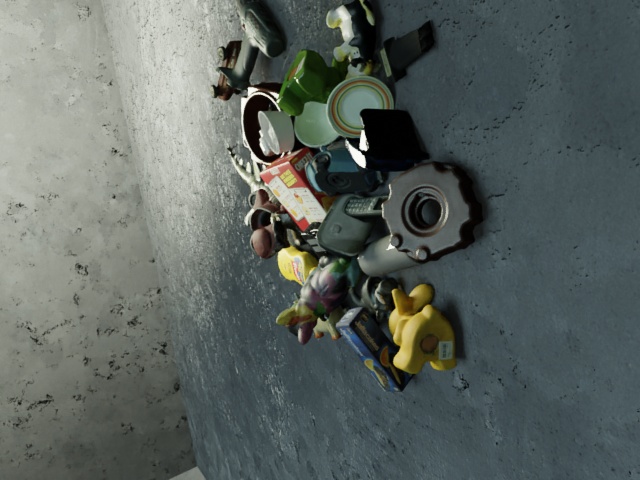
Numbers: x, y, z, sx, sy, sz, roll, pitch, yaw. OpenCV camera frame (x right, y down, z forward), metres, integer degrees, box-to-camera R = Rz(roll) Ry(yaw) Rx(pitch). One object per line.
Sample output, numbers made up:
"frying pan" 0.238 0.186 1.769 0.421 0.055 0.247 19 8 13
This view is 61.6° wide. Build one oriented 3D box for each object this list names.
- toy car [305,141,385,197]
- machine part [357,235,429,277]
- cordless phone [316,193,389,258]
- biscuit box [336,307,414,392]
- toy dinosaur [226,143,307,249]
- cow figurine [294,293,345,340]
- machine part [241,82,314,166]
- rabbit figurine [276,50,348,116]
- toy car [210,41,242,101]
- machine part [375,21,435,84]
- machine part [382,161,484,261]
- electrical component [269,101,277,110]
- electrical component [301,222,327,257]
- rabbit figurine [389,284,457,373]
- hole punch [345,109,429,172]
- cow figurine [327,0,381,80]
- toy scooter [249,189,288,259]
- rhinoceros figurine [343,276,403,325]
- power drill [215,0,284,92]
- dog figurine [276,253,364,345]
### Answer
"toy car" 0.055 -0.160 1.128 0.109 0.162 0.103 61 -148 -52
"machine part" 0.152 0.026 1.090 0.243 0.079 0.079 -25 82 59
"cordless phone" 0.093 -0.032 1.111 0.184 0.146 0.088 -4 139 51
"biscuit box" 0.121 0.241 1.180 0.202 0.063 0.059 52 148 -11
"toy dinosaur" -0.136 -0.123 1.489 0.472 0.105 0.198 35 125 36
"cow figurine" 0.001 0.189 1.416 0.195 0.085 0.127 -9 102 63
"machine part" -0.109 -0.283 1.344 0.201 0.087 0.201 26 124 40
"rabbit figurine" 0.013 -0.304 1.108 0.121 0.170 0.159 -40 31 40
"toy car" -0.255 -0.476 1.529 0.053 0.089 0.202 62 146 22
"machine part" 0.150 -0.335 0.958 0.139 0.039 0.084 -18 86 61
"machine part" 0.192 -0.050 0.940 0.180 0.056 0.179 -2 87 37
"electrical component" -0.146 -0.333 1.462 0.078 0.045 0.102 -4 105 31
"electrical component" -0.003 -0.004 1.227 0.119 0.048 0.074 -3 129 54
"rabbit figurine" 0.183 0.173 1.077 0.173 0.122 0.162 -160 61 -77
"hole punch" 0.116 -0.173 1.007 0.092 0.142 0.116 131 133 -54
"cow figurine" 0.078 -0.375 1.038 0.098 0.068 0.167 -5 102 50
"toy scooter" -0.123 -0.041 1.370 0.135 0.075 0.183 -1 96 45
"rhinoceros figurine" 0.119 0.144 1.202 0.112 0.073 0.190 56 147 28
"power drill" -0.192 -0.508 1.390 0.232 0.086 0.207 50 119 27
"dog figurine" -0.003 0.133 1.248 0.108 0.219 0.191 39 146 3
